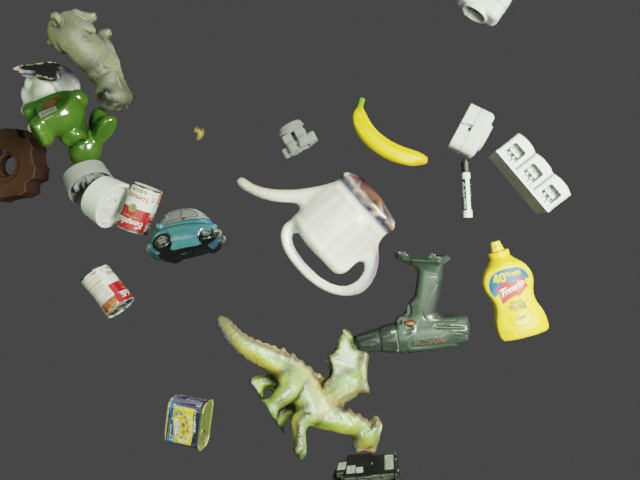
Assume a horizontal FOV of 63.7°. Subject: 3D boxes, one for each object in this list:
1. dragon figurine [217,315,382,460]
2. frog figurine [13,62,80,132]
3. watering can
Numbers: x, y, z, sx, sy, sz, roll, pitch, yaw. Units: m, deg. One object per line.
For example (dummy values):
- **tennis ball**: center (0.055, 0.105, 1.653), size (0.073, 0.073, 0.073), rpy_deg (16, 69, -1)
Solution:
- **dragon figurine**: center (-0.015, 0.278, 1.068), size (0.244, 0.121, 0.411), rpy_deg (-31, 86, -11)
- **frog figurine**: center (-0.609, -0.315, 1.167), size (0.137, 0.125, 0.156), rpy_deg (8, 127, 0)
- **watering can**: center (0.003, -0.053, 1.053), size (0.224, 0.104, 0.349), rpy_deg (-41, 84, 5)
